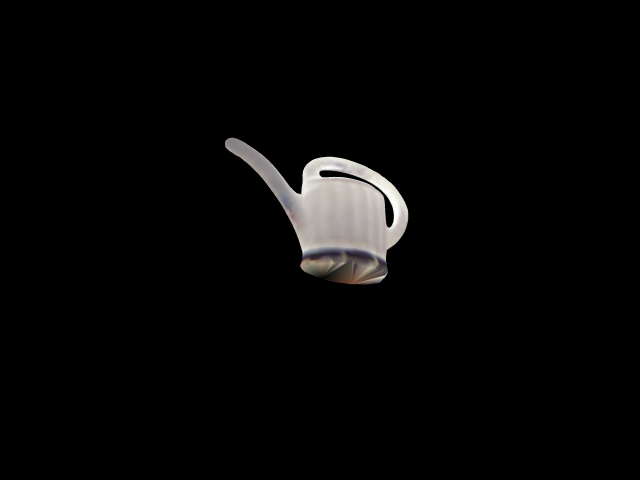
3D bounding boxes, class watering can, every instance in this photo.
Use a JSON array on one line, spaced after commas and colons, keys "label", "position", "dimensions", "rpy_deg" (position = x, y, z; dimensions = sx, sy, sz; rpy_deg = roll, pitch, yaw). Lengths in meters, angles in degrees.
[{"label": "watering can", "position": [0.003, -0.043, 0.850], "dimensions": [0.347, 0.228, 0.102], "rpy_deg": [11, -26, -25]}]
